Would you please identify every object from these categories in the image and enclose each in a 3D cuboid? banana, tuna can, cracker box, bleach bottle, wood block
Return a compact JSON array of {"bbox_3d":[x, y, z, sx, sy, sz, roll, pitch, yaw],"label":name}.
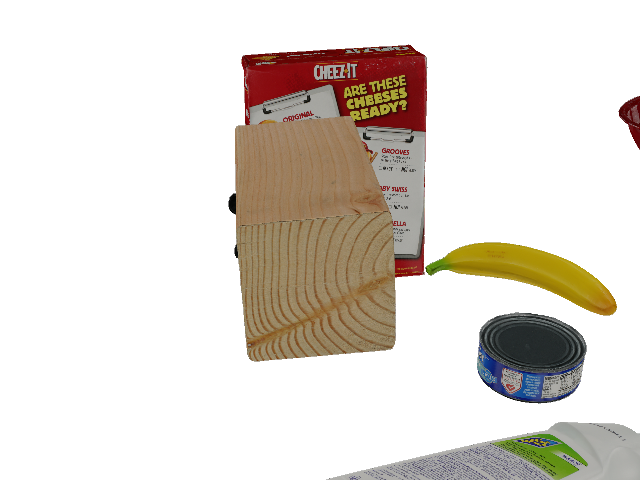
[{"bbox_3d":[0.211,0.036,1.095,0.198,0.037,0.069,11,47,27],"label":"banana"},{"bbox_3d":[0.171,0.095,0.869,0.086,0.034,0.086,1,28,-1],"label":"tuna can"},{"bbox_3d":[0.013,-0.069,1.000,0.164,0.214,0.072,-5,21,-8],"label":"cracker box"},{"bbox_3d":[0.116,0.154,0.617,0.250,0.068,0.103,-8,20,-30],"label":"bleach bottle"},{"bbox_3d":[-0.009,-0.010,0.709,0.091,0.090,0.206,-5,22,-3],"label":"wood block"}]

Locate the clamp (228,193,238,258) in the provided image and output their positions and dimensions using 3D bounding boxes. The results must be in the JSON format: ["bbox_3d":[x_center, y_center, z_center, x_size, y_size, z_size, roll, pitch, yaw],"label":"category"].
[{"bbox_3d":[-0.005,0.006,1.177,0.210,0.036,0.164,16,19,-6],"label":"clamp"}]

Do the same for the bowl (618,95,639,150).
[{"bbox_3d":[0.354,-0.094,0.969,0.162,0.055,0.162,-5,23,2],"label":"bowl"}]
